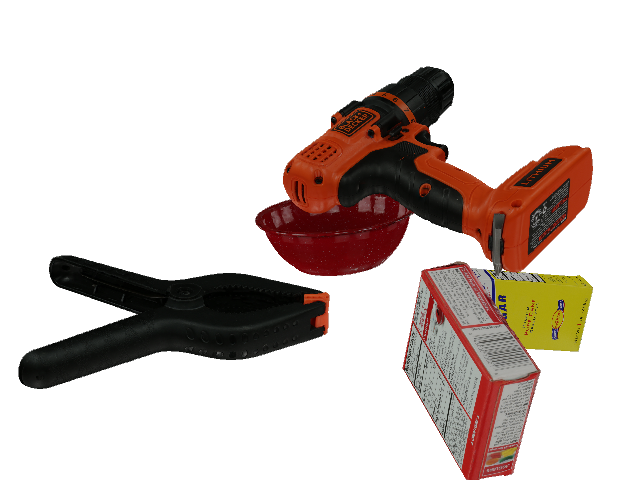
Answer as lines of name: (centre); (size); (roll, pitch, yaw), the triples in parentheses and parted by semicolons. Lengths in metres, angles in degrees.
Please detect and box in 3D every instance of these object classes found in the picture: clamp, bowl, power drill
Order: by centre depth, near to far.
clamp: (-0.101, 0.047, 0.746); (0.209, 0.036, 0.165); (-3, 25, -13)
power drill: (0.094, -0.057, 0.766); (0.188, 0.057, 0.184); (22, 47, 34)
bowl: (0.018, -0.005, 1.061); (0.162, 0.055, 0.162); (-6, 16, 2)

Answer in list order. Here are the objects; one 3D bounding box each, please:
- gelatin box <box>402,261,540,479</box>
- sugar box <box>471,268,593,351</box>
gelatin box: (0.076, 0.066, 0.551); (0.030, 0.073, 0.089); (-8, 39, -17)
sugar box: (0.245, 0.087, 1.338); (0.176, 0.093, 0.048); (3, 19, -14)
